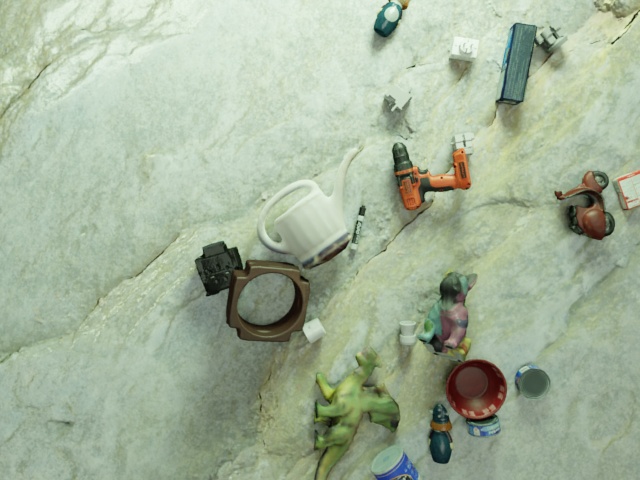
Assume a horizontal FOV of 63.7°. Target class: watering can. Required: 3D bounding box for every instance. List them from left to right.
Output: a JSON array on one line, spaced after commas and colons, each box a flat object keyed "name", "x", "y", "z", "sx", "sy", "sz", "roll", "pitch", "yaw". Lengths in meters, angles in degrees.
[{"name": "watering can", "x": 0.004, "y": -0.068, "z": 1.348, "sx": 0.347, "sy": 0.224, "sz": 0.104, "roll": -35, "pitch": 2, "yaw": 3}]

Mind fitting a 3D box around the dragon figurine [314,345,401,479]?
[{"name": "dragon figurine", "x": 0.099, "y": 0.480, "z": 1.370, "sx": 0.243, "sy": 0.409, "sz": 0.122, "roll": 0, "pitch": 3, "yaw": -6}]
